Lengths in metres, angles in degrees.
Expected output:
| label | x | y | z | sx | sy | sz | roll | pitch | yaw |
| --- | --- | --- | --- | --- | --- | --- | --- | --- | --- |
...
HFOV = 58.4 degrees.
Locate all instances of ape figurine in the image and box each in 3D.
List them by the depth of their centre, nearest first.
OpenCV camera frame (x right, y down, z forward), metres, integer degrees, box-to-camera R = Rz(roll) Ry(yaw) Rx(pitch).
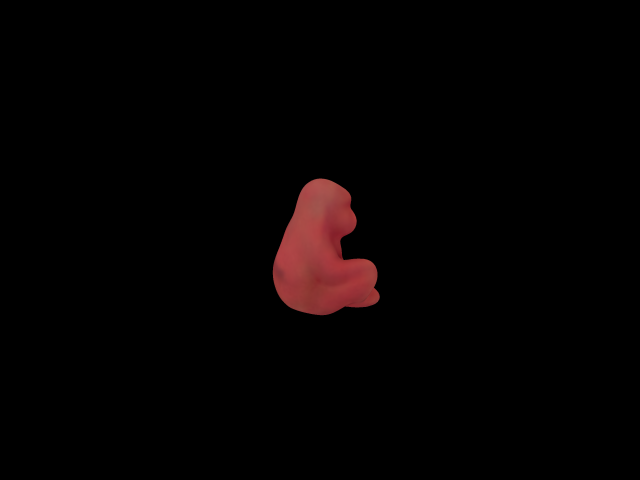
| label | x | y | z | sx | sy | sz | roll | pitch | yaw |
| --- | --- | --- | --- | --- | --- | --- | --- | --- | --- |
| ape figurine | 0.004 | 0.001 | 0.400 | 0.076 | 0.092 | 0.077 | -6 | 32 | -9 |
